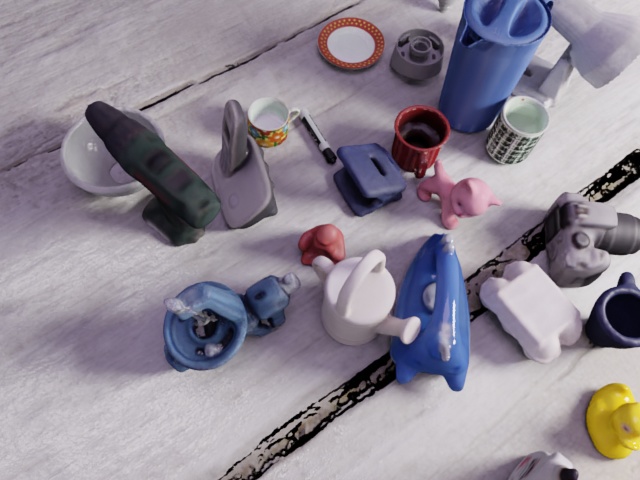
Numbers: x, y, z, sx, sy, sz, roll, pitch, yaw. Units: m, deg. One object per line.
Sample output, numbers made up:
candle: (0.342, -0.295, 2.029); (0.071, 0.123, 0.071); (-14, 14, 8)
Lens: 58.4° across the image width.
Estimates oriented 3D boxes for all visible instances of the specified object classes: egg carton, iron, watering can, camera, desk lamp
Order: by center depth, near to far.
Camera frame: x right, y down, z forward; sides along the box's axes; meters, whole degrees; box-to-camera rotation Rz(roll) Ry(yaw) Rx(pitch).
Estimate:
watering can: (0.062, 0.078, 0.801); (0.172, 0.194, 0.101); (18, 66, 6)
iron: (0.174, 0.079, 0.835); (0.118, 0.141, 0.258); (8, 65, 1)
egg carton: (0.319, 0.107, 0.868); (0.107, 0.069, 0.150); (-33, 71, -16)
camera: (0.441, -0.003, 0.907); (0.137, 0.101, 0.143); (6, 65, 1)
desk lamp: (0.429, -0.326, 0.994); (0.203, 0.213, 0.118); (32, 68, 12)

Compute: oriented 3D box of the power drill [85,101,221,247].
power drill: (-0.239, -0.082, 0.854); (0.229, 0.208, 0.076); (37, 69, 14)

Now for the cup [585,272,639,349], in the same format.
cup: (0.440, 0.113, 0.856); (0.091, 0.095, 0.118); (13, 65, 4)

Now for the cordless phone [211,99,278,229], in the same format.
cordless phone: (-0.123, -0.115, 0.887); (0.094, 0.185, 0.147); (-19, 67, -11)

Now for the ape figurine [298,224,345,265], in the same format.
ape figurine: (0.008, 0.003, 0.890); (0.077, 0.092, 0.076); (41, 70, 16)

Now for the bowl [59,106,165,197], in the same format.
bowl: (-0.333, -0.134, 0.947); (0.167, 0.075, 0.167); (1, 65, -2)

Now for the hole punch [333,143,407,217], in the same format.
hole punch: (0.084, -0.111, 0.947); (0.101, 0.091, 0.108); (-26, 69, -13)

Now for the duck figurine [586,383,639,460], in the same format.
duck figurine: (0.425, 0.248, 0.798); (0.077, 0.086, 0.104); (14, 65, 4)

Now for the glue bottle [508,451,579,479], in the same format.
glue bottle: (0.285, 0.299, 0.720); (0.037, 0.173, 0.078); (38, 69, 14)

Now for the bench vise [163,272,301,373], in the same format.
bench vise: (-0.131, 0.084, 0.775); (0.121, 0.220, 0.208); (40, 70, 15)

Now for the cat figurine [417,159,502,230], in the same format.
cat figurine: (0.224, -0.078, 0.923); (0.067, 0.118, 0.127); (-35, 71, -17)
